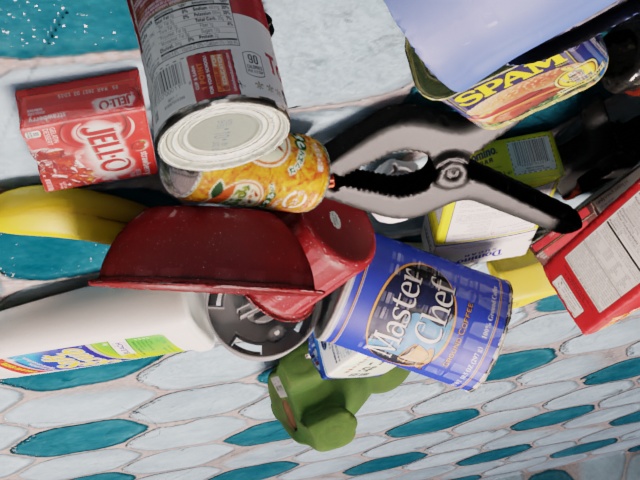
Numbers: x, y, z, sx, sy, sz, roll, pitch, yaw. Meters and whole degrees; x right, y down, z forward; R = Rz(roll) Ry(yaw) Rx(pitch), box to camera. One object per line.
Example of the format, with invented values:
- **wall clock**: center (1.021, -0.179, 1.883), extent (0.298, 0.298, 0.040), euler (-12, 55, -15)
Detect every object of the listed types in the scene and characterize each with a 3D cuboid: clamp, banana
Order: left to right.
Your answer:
- **banana**: center (-0.160, -0.012, 0.770), extent (0.070, 0.037, 0.197), euler (-8, 166, 42)
- **clamp**: center (0.098, -0.051, 0.761), extent (0.210, 0.036, 0.164), euler (-12, 132, 5)
- **clamp**: center (0.238, -0.078, 0.834), extent (0.120, 0.039, 0.171), euler (-5, 164, -8)

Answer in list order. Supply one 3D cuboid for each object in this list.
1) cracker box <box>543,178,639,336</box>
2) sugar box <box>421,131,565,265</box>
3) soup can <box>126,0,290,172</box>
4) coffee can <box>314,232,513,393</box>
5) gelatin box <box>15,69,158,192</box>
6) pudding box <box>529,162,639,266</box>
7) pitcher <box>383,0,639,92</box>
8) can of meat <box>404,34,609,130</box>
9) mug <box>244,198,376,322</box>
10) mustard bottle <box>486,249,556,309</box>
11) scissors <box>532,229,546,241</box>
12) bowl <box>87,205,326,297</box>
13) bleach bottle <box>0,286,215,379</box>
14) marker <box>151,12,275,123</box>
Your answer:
- **cracker box**: center (0.276, -0.030, 0.747), extent (0.164, 0.072, 0.214), euler (-22, 162, -28)
- **sugar box**: center (0.138, -0.028, 0.888), extent (0.093, 0.048, 0.176), euler (-9, 162, -3)
- **soup can**: center (-0.057, -0.094, 0.526), extent (0.068, 0.102, 0.068), euler (-12, 159, -5)
- **coffee can**: center (0.078, 0.058, 0.903), extent (0.140, 0.102, 0.103), euler (20, 152, -7)
- **gelatin box**: center (-0.140, -0.064, 0.651), extent (0.073, 0.030, 0.089), euler (-10, 159, -8)
- **pudding box**: center (0.246, -0.022, 0.921), extent (0.113, 0.039, 0.090), euler (-34, 174, -35)
- **pitcher**: center (0.133, -0.165, 0.430), extent (0.243, 0.145, 0.149), euler (-25, -170, 20)
- **can of meat**: center (0.115, -0.113, 0.646), extent (0.102, 0.057, 0.083), euler (-23, 160, 25)
- **mug**: center (-0.005, 0.001, 0.833), extent (0.082, 0.093, 0.117), euler (-36, 176, 36)
- **mustard bottle**: center (0.264, 0.017, 1.049), extent (0.191, 0.058, 0.096), euler (-15, -178, 3)
- **scissors**: center (0.287, -0.038, 0.995), extent (0.202, 0.016, 0.096), euler (-14, 158, 2)
- **bowl**: center (-0.076, 0.008, 0.729), extent (0.162, 0.055, 0.162), euler (2, 176, 0)
- **bleach bottle**: center (-0.225, 0.083, 0.932), extent (0.251, 0.068, 0.102), euler (-13, 159, 5)
- **marker**: center (-0.064, -0.097, 0.629), extent (0.020, 0.020, 0.121), euler (4, 153, -37)
